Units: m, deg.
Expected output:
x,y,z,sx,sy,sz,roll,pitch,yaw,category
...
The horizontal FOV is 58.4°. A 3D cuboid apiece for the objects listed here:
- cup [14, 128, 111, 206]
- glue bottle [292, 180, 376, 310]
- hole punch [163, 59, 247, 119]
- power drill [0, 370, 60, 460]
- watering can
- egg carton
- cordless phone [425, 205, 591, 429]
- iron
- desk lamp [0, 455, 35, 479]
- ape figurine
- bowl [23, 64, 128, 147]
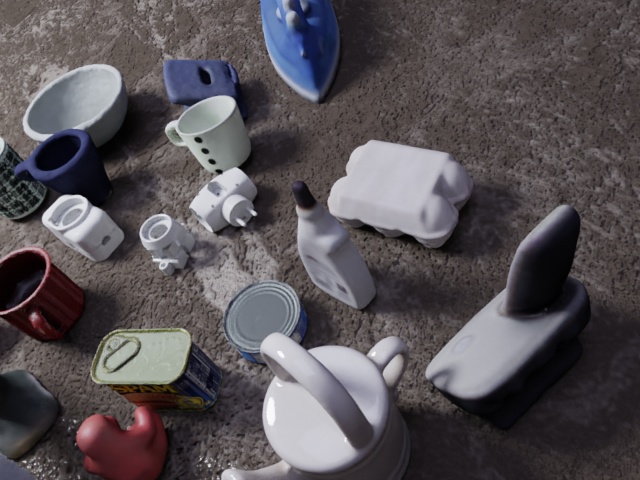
x,y,z,sx,sy,sz,roll,pitch,yaw,category
-0.348,-0.087,0.795,0.117,0.095,0.091,-17,51,6,cup
0.005,0.002,0.558,0.077,0.173,0.037,29,68,34,glue bottle
-0.167,-0.222,0.835,0.101,0.091,0.108,-22,51,2,hole punch
-0.360,0.137,0.559,0.228,0.209,0.076,25,66,32,power drill
0.004,0.140,0.442,0.100,0.194,0.173,13,60,27,watering can
0.088,-0.052,0.636,0.149,0.070,0.107,15,61,27,egg carton
0.149,0.059,0.459,0.148,0.185,0.093,-43,53,-14,cordless phone
-0.038,-0.333,0.841,0.118,0.142,0.258,-17,51,6,iron
-0.254,0.272,0.419,0.117,0.214,0.203,3,56,21,desk lamp
-0.190,0.191,0.536,0.078,0.092,0.076,-27,51,-2,ape figurine
-0.365,-0.192,0.891,0.167,0.075,0.167,-9,52,12,bowl
